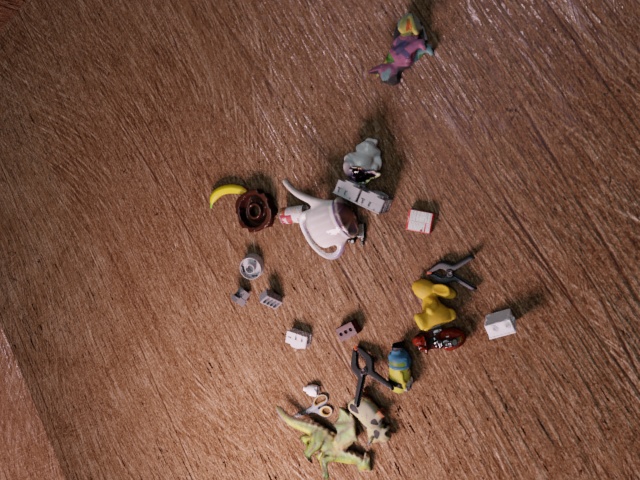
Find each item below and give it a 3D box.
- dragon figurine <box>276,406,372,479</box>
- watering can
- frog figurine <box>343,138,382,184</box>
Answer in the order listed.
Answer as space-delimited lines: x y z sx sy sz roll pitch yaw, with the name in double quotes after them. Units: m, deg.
0.035 0.737 1.970 0.242 0.413 0.122 -43 -11 6 "dragon figurine"
0.006 -0.094 1.862 0.222 0.346 0.105 -22 7 35 "watering can"
0.154 -0.287 1.841 0.137 0.163 0.120 4 -33 2 "frog figurine"
